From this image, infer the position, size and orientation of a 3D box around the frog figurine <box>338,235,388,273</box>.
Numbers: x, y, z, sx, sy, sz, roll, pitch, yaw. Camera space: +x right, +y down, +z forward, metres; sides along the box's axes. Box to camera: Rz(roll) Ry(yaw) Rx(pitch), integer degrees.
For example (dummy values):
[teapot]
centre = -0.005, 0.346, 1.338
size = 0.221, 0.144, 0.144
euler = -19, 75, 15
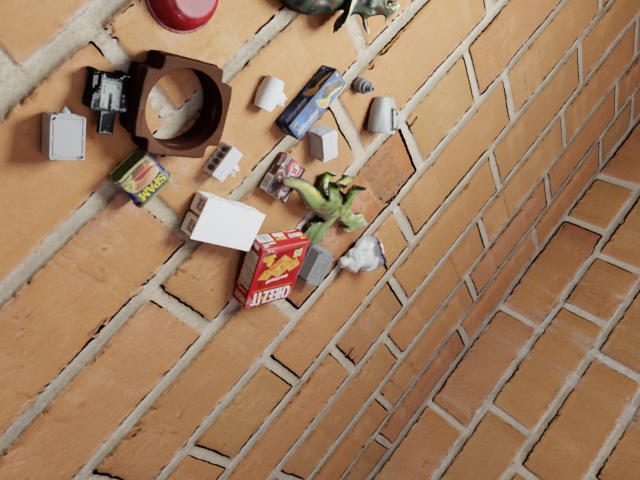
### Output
[frog figurine]
centre = 0.136, 0.056, 1.723
size = 0.159, 0.125, 0.134
euler = -13, 142, 4

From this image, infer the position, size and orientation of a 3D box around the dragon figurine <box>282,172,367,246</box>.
[dragon figurine]
centre = 0.005, -0.075, 1.489
size = 0.411, 0.124, 0.239
euler = -1, 123, -45
